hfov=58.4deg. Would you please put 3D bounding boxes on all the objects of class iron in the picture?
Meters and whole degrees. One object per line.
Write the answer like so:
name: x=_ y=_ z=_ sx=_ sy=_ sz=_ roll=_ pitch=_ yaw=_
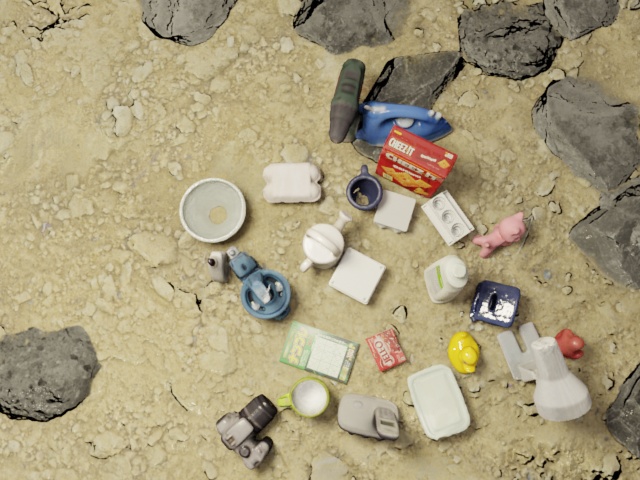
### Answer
iron: x=0.222 y=-0.310 z=1.459 sx=0.258 sy=0.141 sz=0.119 roll=2 pitch=81 yaw=0

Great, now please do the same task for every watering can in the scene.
watering can: x=0.011 y=0.004 z=1.386 sx=0.101 sy=0.194 sz=0.173 roll=17 pitch=82 yaw=3

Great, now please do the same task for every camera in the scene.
camera: x=-0.159 y=0.450 z=1.367 sx=0.137 sy=0.101 sz=0.143 roll=-43 pitch=84 yaw=-6

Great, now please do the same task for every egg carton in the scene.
egg carton: x=-0.072 y=-0.147 z=1.471 sx=0.150 sy=0.069 sz=0.107 roll=-2 pitch=82 yaw=0

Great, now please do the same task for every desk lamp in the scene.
desk lamp: x=0.517 y=0.302 z=1.331 sx=0.118 sy=0.213 sz=0.203 roll=-22 pitch=82 yaw=-3

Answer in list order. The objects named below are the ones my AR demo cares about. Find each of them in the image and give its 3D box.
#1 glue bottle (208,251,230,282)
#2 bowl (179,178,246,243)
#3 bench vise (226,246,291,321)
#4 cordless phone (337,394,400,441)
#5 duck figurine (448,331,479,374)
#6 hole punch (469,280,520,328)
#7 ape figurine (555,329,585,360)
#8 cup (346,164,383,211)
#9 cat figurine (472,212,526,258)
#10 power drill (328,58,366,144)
glue bottle: x=-0.250 y=0.059 z=1.388 sx=0.037 sy=0.173 sz=0.078 roll=4 pitch=81 yaw=1
bowl: x=-0.267 y=-0.070 z=1.457 sx=0.167 sy=0.075 sz=0.167 roll=0 pitch=82 yaw=0
bench vise: x=-0.160 y=0.108 z=1.358 sx=0.207 sy=0.220 sz=0.121 roll=33 pitch=83 yaw=5
cordless phone: x=0.115 y=0.419 z=1.329 sx=0.147 sy=0.185 sz=0.094 roll=8 pitch=82 yaw=2
duck figurine: x=0.358 y=0.276 z=1.400 sx=0.077 sy=0.086 sz=0.104 roll=-5 pitch=81 yaw=0
hole punch: x=0.430 y=0.160 z=1.414 sx=0.101 sy=0.091 sz=0.109 roll=16 pitch=82 yaw=3
ape figurine: x=0.614 y=0.255 z=1.400 sx=0.076 sy=0.092 sz=0.078 roll=-7 pitch=81 yaw=-1
cup: x=0.110 y=-0.126 z=1.455 sx=0.091 sy=0.095 sz=0.118 roll=0 pitch=81 yaw=0
cat figurine: x=0.455 y=-0.013 z=1.426 sx=0.128 sy=0.118 sz=0.067 roll=-31 pitch=82 yaw=-4
power drill: x=0.063 y=-0.321 z=1.427 sx=0.075 sy=0.208 sz=0.230 roll=11 pitch=82 yaw=2
